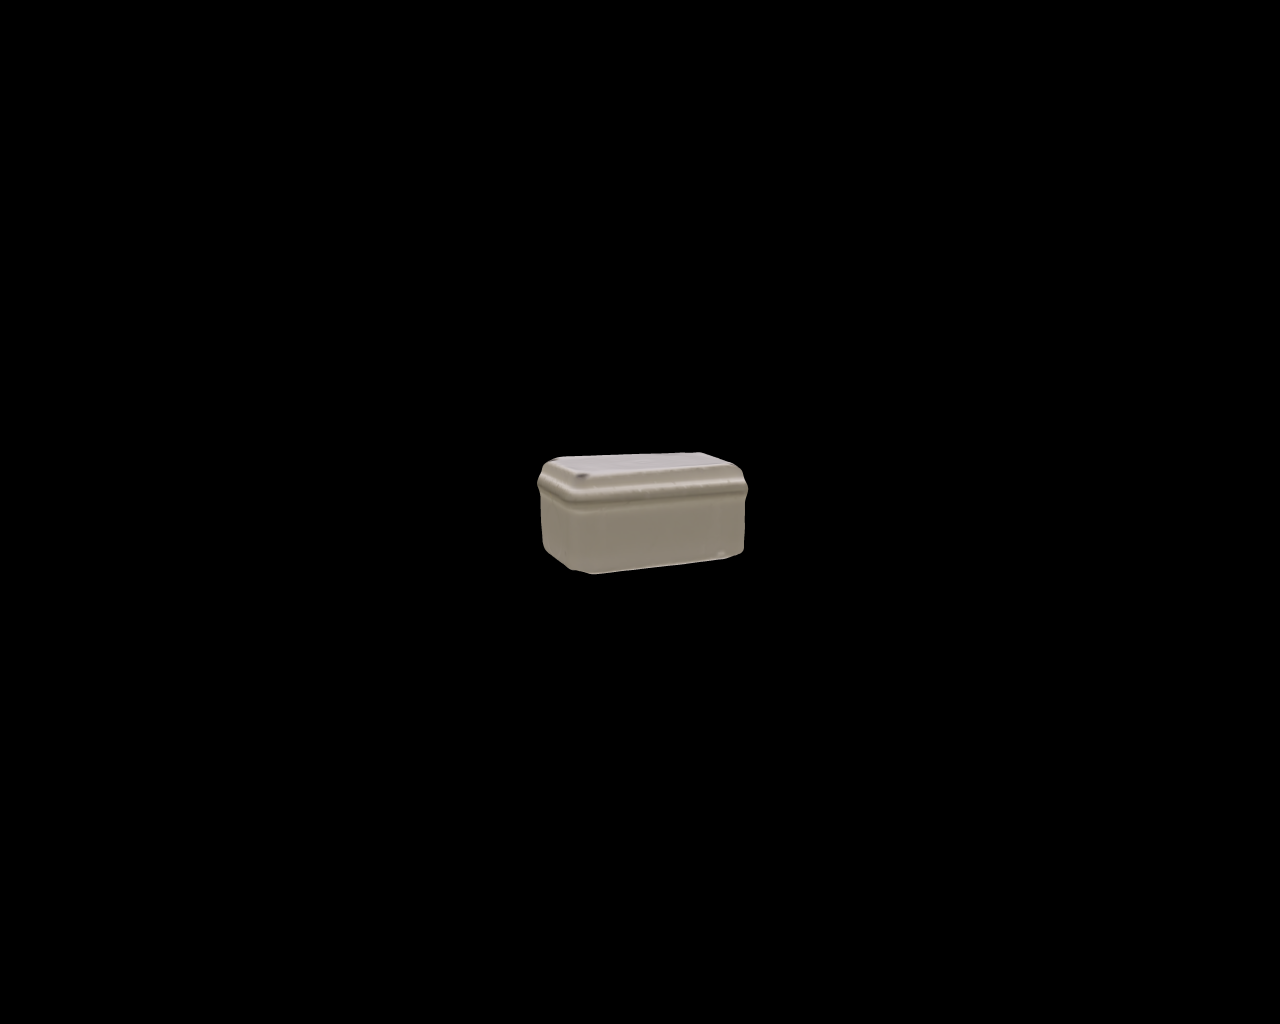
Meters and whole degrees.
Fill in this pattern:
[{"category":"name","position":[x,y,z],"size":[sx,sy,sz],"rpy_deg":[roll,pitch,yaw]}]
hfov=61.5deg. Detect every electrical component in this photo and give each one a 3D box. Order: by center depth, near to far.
[{"category":"electrical component","position":[0.001,-0.003,0.650],"size":[0.113,0.057,0.078],"rpy_deg":[-4,12,-20]}]
